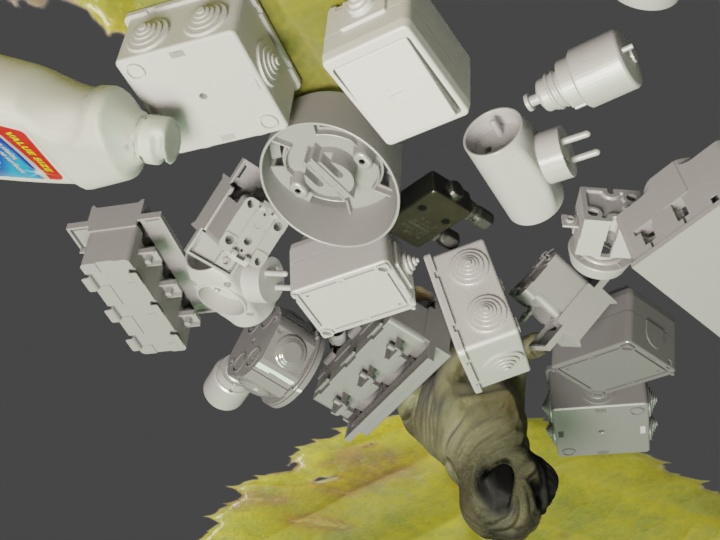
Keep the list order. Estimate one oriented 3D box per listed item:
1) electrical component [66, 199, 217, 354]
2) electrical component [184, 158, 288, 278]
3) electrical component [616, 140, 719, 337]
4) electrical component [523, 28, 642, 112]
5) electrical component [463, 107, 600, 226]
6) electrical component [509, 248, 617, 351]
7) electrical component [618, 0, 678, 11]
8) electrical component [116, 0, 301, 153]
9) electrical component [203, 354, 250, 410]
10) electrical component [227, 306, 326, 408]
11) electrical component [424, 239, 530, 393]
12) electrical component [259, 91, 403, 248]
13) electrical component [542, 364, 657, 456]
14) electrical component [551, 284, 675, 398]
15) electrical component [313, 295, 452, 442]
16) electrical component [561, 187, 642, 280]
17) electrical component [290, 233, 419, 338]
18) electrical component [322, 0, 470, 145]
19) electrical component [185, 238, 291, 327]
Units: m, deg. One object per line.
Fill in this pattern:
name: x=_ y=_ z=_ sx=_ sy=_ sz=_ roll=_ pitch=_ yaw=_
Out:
electrical component: x=-0.173 y=0.010 z=0.855 sx=0.079 sy=0.063 sz=0.121 roll=-6 pitch=140 yaw=14
electrical component: x=-0.085 y=-0.034 z=0.780 sx=0.042 sy=0.064 sz=0.081 roll=31 pitch=92 yaw=-30
electrical component: x=0.277 y=-0.050 z=0.709 sx=0.105 sy=0.060 sz=0.186 roll=33 pitch=121 yaw=-31
electrical component: x=0.140 y=-0.121 z=0.677 sx=0.078 sy=0.040 sz=0.040 roll=-22 pitch=134 yaw=30
electrical component: x=0.122 y=-0.075 z=0.732 sx=0.079 sy=0.044 sz=0.077 roll=-17 pitch=137 yaw=25
electrical component: x=0.154 y=0.022 z=0.828 sx=0.064 sy=0.081 sz=0.042 roll=43 pitch=171 yaw=-5
electrical component: x=0.148 y=-0.188 z=0.590 sx=0.079 sy=0.043 sz=0.077 roll=5 pitch=141 yaw=-1
electrical component: x=-0.096 y=-0.126 z=0.689 sx=0.100 sy=0.048 sz=0.099 roll=-10 pitch=138 yaw=19
electrical component: x=-0.114 y=0.096 z=0.974 sx=0.040 sy=0.040 sz=0.078 roll=18 pitch=139 yaw=-16
electrical component: x=-0.070 y=0.072 z=0.910 sx=0.051 sy=0.080 sz=0.080 roll=34 pitch=133 yaw=-24
electrical component: x=0.092 y=0.035 z=0.823 sx=0.048 sy=0.099 sz=0.099 roll=-20 pitch=151 yaw=5
electrical component: x=-0.018 y=-0.070 z=0.733 sx=0.099 sy=0.064 sz=0.099 roll=7 pitch=143 yaw=6
electrical component: x=0.216 y=0.126 z=0.971 sx=0.100 sy=0.048 sz=0.099 roll=-6 pitch=140 yaw=11
electrical component: x=0.203 y=0.059 z=0.885 sx=0.062 sy=0.061 sz=0.096 roll=31 pitch=143 yaw=-29
electrical component: x=0.017 y=0.076 z=0.896 sx=0.063 sy=0.078 sz=0.121 roll=32 pitch=126 yaw=-14
electrical component: x=0.180 y=-0.027 z=0.788 sx=0.066 sy=0.048 sz=0.055 roll=4 pitch=134 yaw=0
electrical component: x=0.000 y=0.000 z=0.832 sx=0.096 sy=0.061 sz=0.061 roll=-19 pitch=136 yaw=15
electrical component: x=0.020 y=-0.130 z=0.661 sx=0.062 sy=0.061 sz=0.096 roll=-19 pitch=136 yaw=27
electrical component: x=-0.087 y=0.008 z=0.850 sx=0.079 sy=0.044 sz=0.077 roll=2 pitch=144 yaw=29
